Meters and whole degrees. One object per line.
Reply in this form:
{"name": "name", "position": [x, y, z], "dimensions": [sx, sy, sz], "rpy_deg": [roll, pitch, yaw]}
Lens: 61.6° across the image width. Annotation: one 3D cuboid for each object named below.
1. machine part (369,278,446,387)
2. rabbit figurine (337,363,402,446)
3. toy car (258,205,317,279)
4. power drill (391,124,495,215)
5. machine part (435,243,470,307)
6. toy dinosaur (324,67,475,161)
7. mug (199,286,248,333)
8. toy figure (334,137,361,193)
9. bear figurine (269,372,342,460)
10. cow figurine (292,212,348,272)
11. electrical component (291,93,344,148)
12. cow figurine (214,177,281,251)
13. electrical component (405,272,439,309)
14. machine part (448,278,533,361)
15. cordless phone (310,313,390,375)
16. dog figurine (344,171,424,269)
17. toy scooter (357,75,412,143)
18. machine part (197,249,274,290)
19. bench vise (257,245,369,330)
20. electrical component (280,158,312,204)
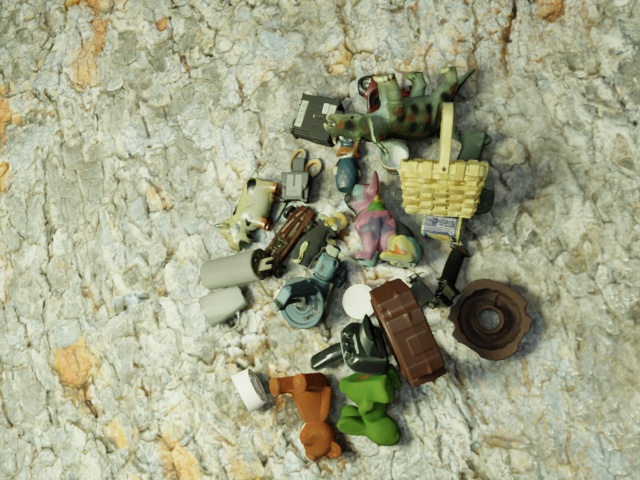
{"name": "machine part", "position": [0.180, 0.193, 1.144], "dimensions": [0.087, 0.201, 0.200], "rpy_deg": [-24, 98, 1]}
{"name": "rabbit figurine", "position": [0.115, 0.383, 1.193], "dimensions": [0.159, 0.121, 0.170], "rpy_deg": [-17, 92, 12]}
{"name": "toy car", "position": [-0.089, 0.001, 1.341], "dimensions": [0.089, 0.053, 0.202], "rpy_deg": [37, 92, 20]}
{"name": "power drill", "position": [0.302, -0.163, 1.259], "dimensions": [0.232, 0.086, 0.207], "rpy_deg": [16, 81, 14]}
{"name": "machine part", "position": [0.301, 0.078, 1.225], "dimensions": [0.039, 0.084, 0.139], "rpy_deg": [7, 70, 47]}
{"name": "toy dinosaur", "position": [0.218, -0.294, 1.247], "dimensions": [0.405, 0.131, 0.192], "rpy_deg": [-12, 108, -22]}
{"name": "mug", "position": [-0.231, 0.168, 1.332], "dimensions": [0.107, 0.080, 0.109], "rpy_deg": [-28, 70, -2]}
{"name": "toy figure", "position": [0.068, -0.195, 1.333], "dimensions": [0.058, 0.064, 0.154], "rpy_deg": [-12, 69, 50]}
{"name": "bear figurine", "position": [-0.028, 0.403, 1.220], "dimensions": [0.120, 0.132, 0.196], "rpy_deg": [-17, 71, 40]}
{"name": "cow figurine", "position": [-0.003, -0.006, 1.297], "dimensions": [0.068, 0.098, 0.167], "rpy_deg": [36, 90, 23]}
{"name": "electrical component", "position": [0.005, -0.301, 1.368], "dimensions": [0.134, 0.058, 0.115], "rpy_deg": [18, 87, 16]}
{"name": "cow figurine", "position": [-0.185, -0.065, 1.360], "dimensions": [0.127, 0.085, 0.194], "rpy_deg": [18, 87, 10]}
{"name": "electrical component", "position": [0.228, 0.122, 1.244], "dimensions": [0.078, 0.045, 0.102], "rpy_deg": [-36, 74, 4]}
{"name": "machine part", "position": [0.376, 0.176, 1.193], "dimensions": [0.179, 0.056, 0.179], "rpy_deg": [-3, 78, 14]}
{"name": "cordless phone", "position": [0.057, 0.263, 1.208], "dimensions": [0.184, 0.147, 0.088], "rpy_deg": [-29, 117, 11]}
{"name": "dog figurine", "position": [0.149, -0.048, 1.264], "dimensions": [0.192, 0.108, 0.219], "rpy_deg": [2, 78, 15]}
{"name": "toy scooter", "position": [0.164, -0.327, 1.326], "dimensions": [0.135, 0.075, 0.184], "rpy_deg": [-4, 77, 8]}
{"name": "machine part", "position": [-0.210, 0.073, 1.320], "dimensions": [0.243, 0.079, 0.079], "rpy_deg": [-13, 77, 32]}
{"name": "bench vise", "position": [-0.029, 0.114, 1.216], "dimensions": [0.129, 0.240, 0.223], "rpy_deg": [44, 111, 22]}
{"name": "electrical component", "position": [-0.057, -0.149, 1.344], "dimensions": [0.075, 0.047, 0.119], "rpy_deg": [5, 86, 11]}
